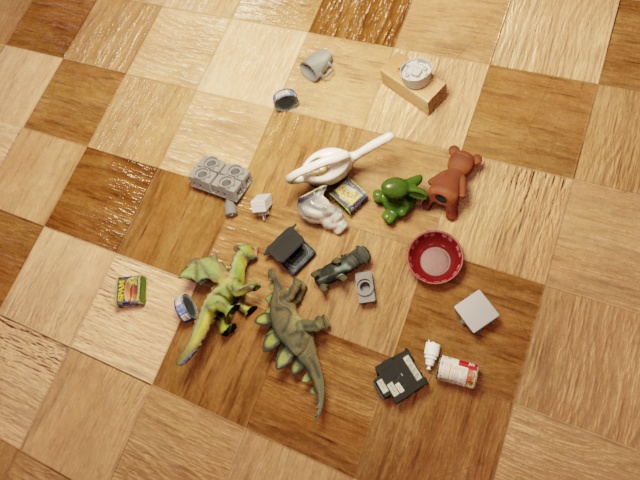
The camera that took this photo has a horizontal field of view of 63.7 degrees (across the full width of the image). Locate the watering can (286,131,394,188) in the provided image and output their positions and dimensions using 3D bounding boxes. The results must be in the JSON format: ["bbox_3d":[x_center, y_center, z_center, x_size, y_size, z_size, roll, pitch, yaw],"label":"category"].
[{"bbox_3d":[0.062,-0.240,1.586,0.347,0.104,0.224,-21,-2,4],"label":"watering can"}]

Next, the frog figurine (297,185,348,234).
[{"bbox_3d":[0.005,-0.080,1.598,0.124,0.159,0.136,-30,6,-39],"label":"frog figurine"}]

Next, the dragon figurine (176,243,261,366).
[{"bbox_3d":[-0.331,0.160,1.569,0.415,0.245,0.119,-40,-24,-19],"label":"dragon figurine"}]
